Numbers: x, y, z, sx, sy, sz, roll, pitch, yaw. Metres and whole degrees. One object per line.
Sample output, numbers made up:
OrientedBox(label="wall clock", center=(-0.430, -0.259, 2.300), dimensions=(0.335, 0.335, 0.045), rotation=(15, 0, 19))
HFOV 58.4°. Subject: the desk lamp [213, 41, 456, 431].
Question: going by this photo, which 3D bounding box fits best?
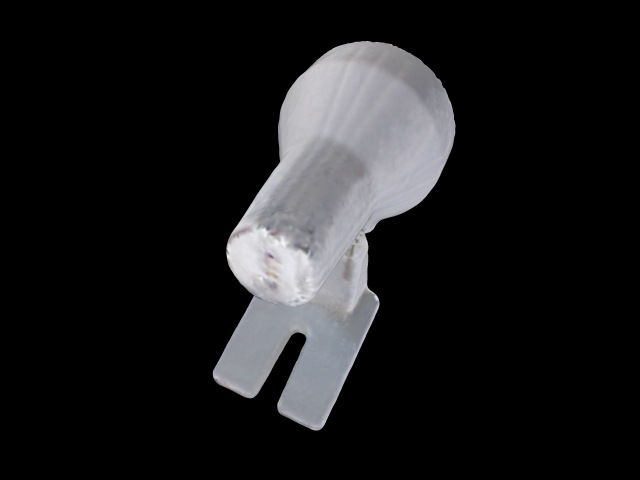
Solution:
OrientedBox(label="desk lamp", center=(0.004, 0.001, 0.400), dimensions=(0.117, 0.214, 0.203), rotation=(21, 62, 12))
